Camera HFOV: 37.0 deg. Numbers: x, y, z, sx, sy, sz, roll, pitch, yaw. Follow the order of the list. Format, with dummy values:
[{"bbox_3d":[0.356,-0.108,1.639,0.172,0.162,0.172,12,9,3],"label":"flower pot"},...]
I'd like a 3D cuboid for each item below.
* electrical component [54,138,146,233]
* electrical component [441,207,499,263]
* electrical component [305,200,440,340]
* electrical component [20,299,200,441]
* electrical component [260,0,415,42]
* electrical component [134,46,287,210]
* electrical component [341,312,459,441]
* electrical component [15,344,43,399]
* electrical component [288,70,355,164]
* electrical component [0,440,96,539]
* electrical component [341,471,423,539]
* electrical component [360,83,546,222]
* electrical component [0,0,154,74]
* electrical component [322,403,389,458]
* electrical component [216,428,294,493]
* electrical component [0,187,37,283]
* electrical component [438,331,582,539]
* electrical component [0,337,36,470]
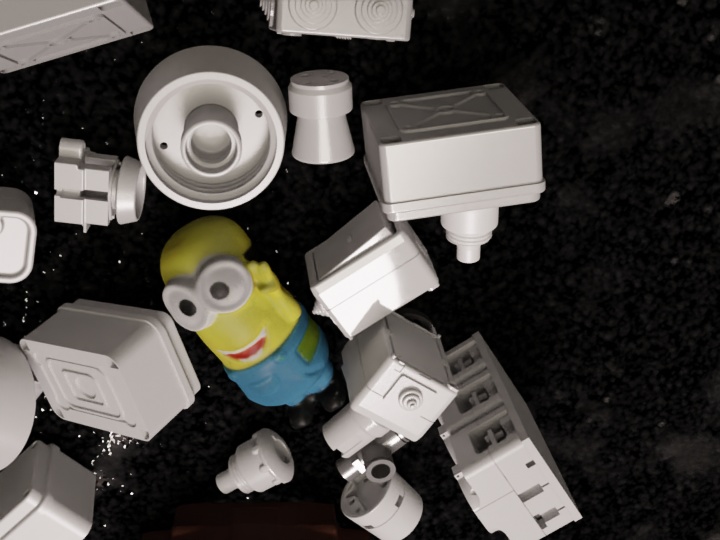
[{"bbox_3d":[-0.181,-0.058,0.753,0.055,0.048,0.066,6,116,-3],"label":"electrical component"},{"bbox_3d":[0.081,-0.036,0.801,0.043,0.043,0.062,-5,119,-6],"label":"electrical component"},{"bbox_3d":[0.000,0.000,0.797,0.096,0.061,0.061,-32,116,8],"label":"electrical component"},{"bbox_3d":[-0.180,0.069,0.779,0.113,0.057,0.078,6,126,37],"label":"electrical component"},{"bbox_3d":[-0.014,-0.173,0.688,0.100,0.099,0.048,2,103,-9],"label":"electrical component"},{"bbox_3d":[-0.102,-0.093,0.737,0.108,0.060,0.108,-3,117,-6],"label":"electrical component"},{"bbox_3d":[0.027,0.081,0.796,0.062,0.096,0.061,30,111,-20],"label":"electrical component"},{"bbox_3d":[-0.267,0.089,0.815,0.045,0.045,0.055,35,107,-22],"label":"electrical component"},{"bbox_3d":[-0.027,-0.107,0.749,0.045,0.045,0.055,-5,117,-5],"label":"electrical component"},{"bbox_3d":[-0.270,0.200,0.852,0.113,0.078,0.057,-41,118,13],"label":"electrical component"},{"bbox_3d":[0.020,0.196,0.904,0.055,0.055,0.047,-39,119,12],"label":"electrical component"},{"bbox_3d":[0.060,-0.084,0.737,0.109,0.108,0.056,-8,115,-4],"label":"electrical component"},{"bbox_3d":[-0.192,-0.165,0.656,0.109,0.108,0.056,-17,94,0],"label":"electrical component"},{"bbox_3d":[-0.002,0.125,0.874,0.046,0.040,0.040,-41,115,20],"label":"electrical component"},{"bbox_3d":[-0.088,0.161,0.878,0.062,0.048,0.048,-30,117,16],"label":"electrical component"},{"bbox_3d":[-0.275,-0.029,0.740,0.095,0.059,0.053,4,113,-22],"label":"electrical component"},{"bbox_3d":[0.102,0.130,0.827,0.062,0.150,0.089,-31,117,7],"label":"electrical component"},{"bbox_3d":[-0.285,0.092,0.774,0.099,0.099,0.064,-47,138,15],"label":"electrical component"}]
